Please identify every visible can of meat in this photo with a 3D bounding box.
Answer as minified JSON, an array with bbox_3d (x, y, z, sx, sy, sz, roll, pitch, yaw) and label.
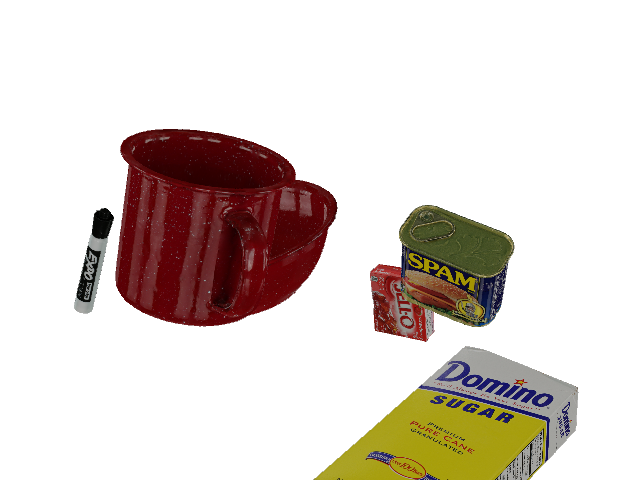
[{"bbox_3d":[0.123,0.026,0.991,0.102,0.057,0.084,23,-37,21],"label":"can of meat"}]

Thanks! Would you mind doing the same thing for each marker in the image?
[{"bbox_3d":[-0.220,0.020,1.036,0.020,0.121,0.020,14,33,-10],"label":"marker"}]

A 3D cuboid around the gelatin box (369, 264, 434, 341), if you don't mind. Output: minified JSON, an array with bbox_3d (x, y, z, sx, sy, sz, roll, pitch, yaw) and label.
[{"bbox_3d":[0.103,0.077,1.336,0.073,0.089,0.030,10,31,28],"label":"gelatin box"}]

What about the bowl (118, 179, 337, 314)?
[{"bbox_3d":[-0.062,0.011,0.783,0.162,0.055,0.162,-10,25,5],"label":"bowl"}]

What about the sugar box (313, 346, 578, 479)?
[{"bbox_3d":[0.086,0.139,0.702,0.093,0.048,0.175,20,41,35],"label":"sugar box"}]

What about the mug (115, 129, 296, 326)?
[{"bbox_3d":[-0.059,-0.002,0.566,0.093,0.081,0.117,-4,26,-33],"label":"mug"}]
